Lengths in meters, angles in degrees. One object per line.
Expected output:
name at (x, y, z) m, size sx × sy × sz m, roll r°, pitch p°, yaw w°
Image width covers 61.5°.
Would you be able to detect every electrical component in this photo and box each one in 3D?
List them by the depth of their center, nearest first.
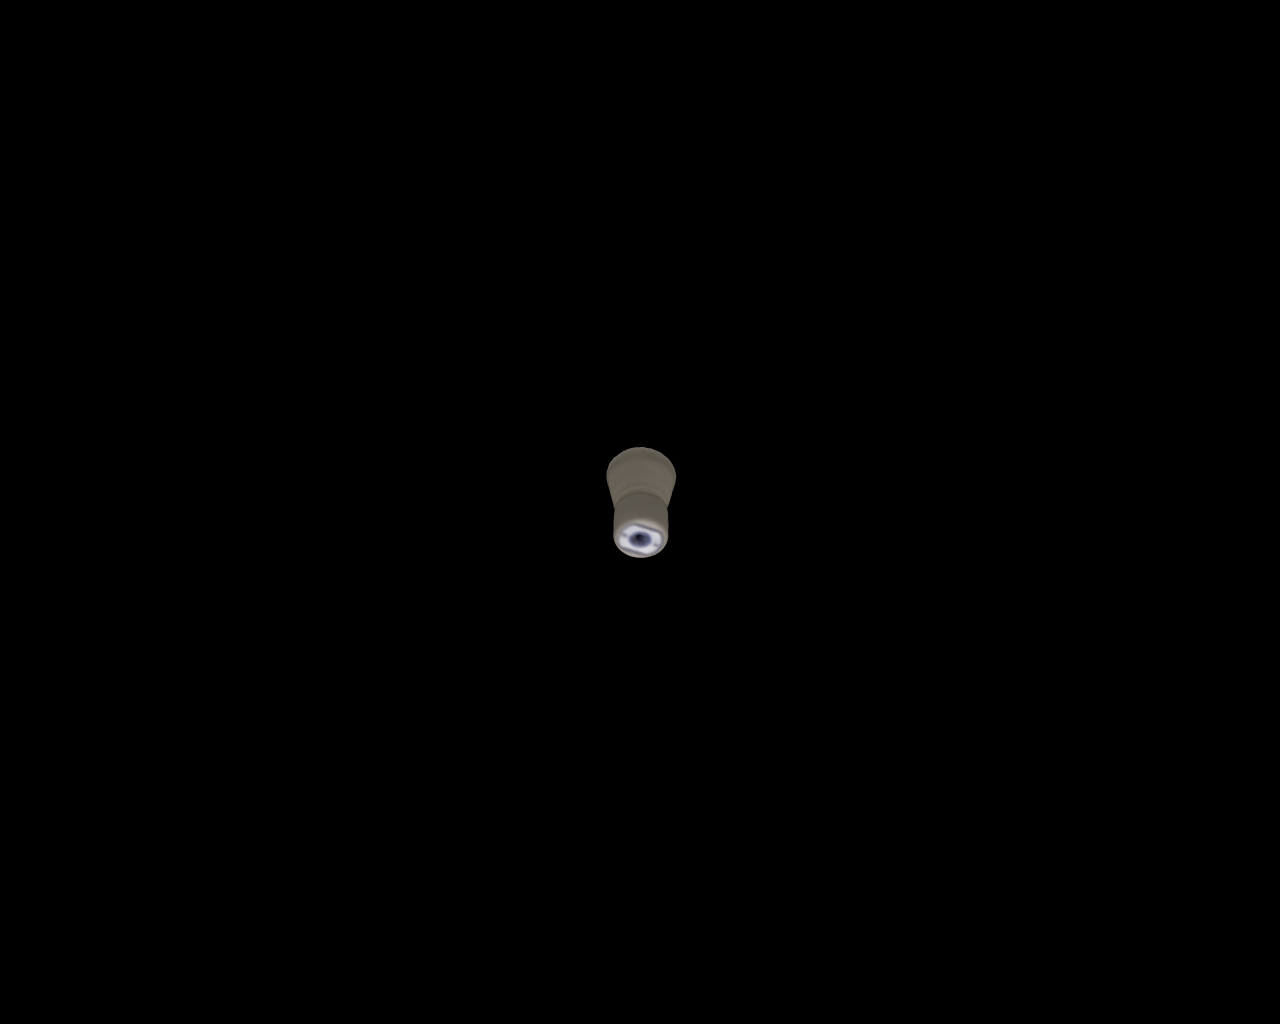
electrical component at (0.001, -0.003, 0.650) m, size 0.044 × 0.044 × 0.065 m, roll 0°, pitch 41°, yaw 0°
